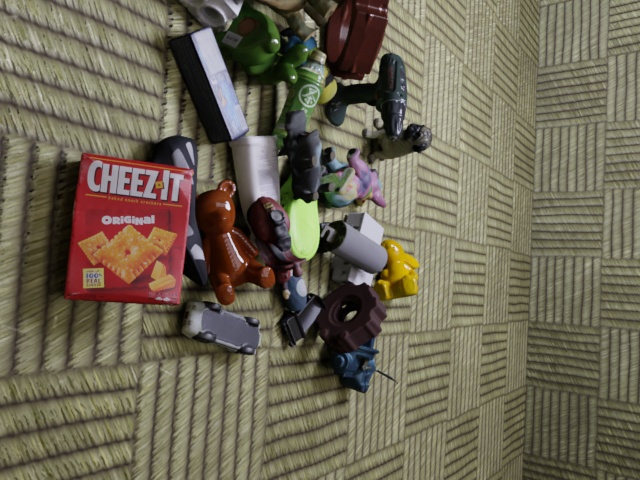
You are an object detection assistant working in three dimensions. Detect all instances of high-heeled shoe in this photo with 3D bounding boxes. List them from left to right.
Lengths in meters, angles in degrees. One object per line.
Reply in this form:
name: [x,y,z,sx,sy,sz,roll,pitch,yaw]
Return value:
high-heeled shoe: [-0.228,-0.054,0.939,0.145,0.086,0.248,-44,119,-42]

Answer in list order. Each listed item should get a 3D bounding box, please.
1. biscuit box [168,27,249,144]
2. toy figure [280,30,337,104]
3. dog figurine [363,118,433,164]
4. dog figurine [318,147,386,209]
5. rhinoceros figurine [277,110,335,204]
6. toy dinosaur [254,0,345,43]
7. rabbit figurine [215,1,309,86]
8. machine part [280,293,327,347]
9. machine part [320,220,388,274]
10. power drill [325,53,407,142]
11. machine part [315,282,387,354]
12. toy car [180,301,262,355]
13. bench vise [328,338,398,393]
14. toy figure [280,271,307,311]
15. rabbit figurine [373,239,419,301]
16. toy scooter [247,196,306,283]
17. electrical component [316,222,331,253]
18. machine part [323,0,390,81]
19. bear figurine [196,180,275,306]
biscuit box: [-0.201,-0.280,0.992,0.059,0.063,0.202,-46,126,-44]
toy figure: [-0.025,-0.389,1.204,0.082,0.089,0.179,-44,127,-34]
dog figurine: [0.239,-0.279,1.478,0.172,0.191,0.121,-48,128,-43]
dog figurine: [0.085,-0.124,1.347,0.219,0.109,0.191,47,54,-46]
rhinoceros figurine: [-0.031,-0.167,1.090,0.073,0.112,0.190,-33,129,-36]
toy dinosaur: [-0.066,-0.499,1.070,0.198,0.105,0.471,42,27,-11]
rabbit figurine: [-0.103,-0.367,1.058,0.121,0.159,0.170,-69,161,-8]
machine part: [-0.038,0.176,1.242,0.139,0.039,0.084,-43,118,-43]
machine part: [0.084,0.019,1.275,0.243,0.079,0.079,31,66,-42]
power drill: [0.115,-0.331,1.299,0.086,0.207,0.232,25,68,-44]
machine part: [0.070,0.178,1.273,0.056,0.180,0.179,53,51,-35]
toy car: [-0.183,0.171,1.033,0.201,0.056,0.073,34,57,-50]
bench vise: [0.112,0.266,1.375,0.223,0.129,0.240,26,78,-48]
toy figure: [-0.067,0.080,1.188,0.064,0.058,0.154,-102,180,-76]
rabbit figurine: [0.226,0.080,1.538,0.162,0.122,0.173,-5,76,-56]
toy scooter: [-0.077,0.009,1.031,0.075,0.135,0.183,-21,112,-22]
electrical component: [-0.003,-0.004,1.276,0.119,0.048,0.074,-14,101,-52]
machine part: [0.081,-0.485,1.229,0.087,0.201,0.201,6,40,-18]
bear figurine: [-0.172,-0.001,0.985,0.120,0.132,0.195,-19,115,-23]
